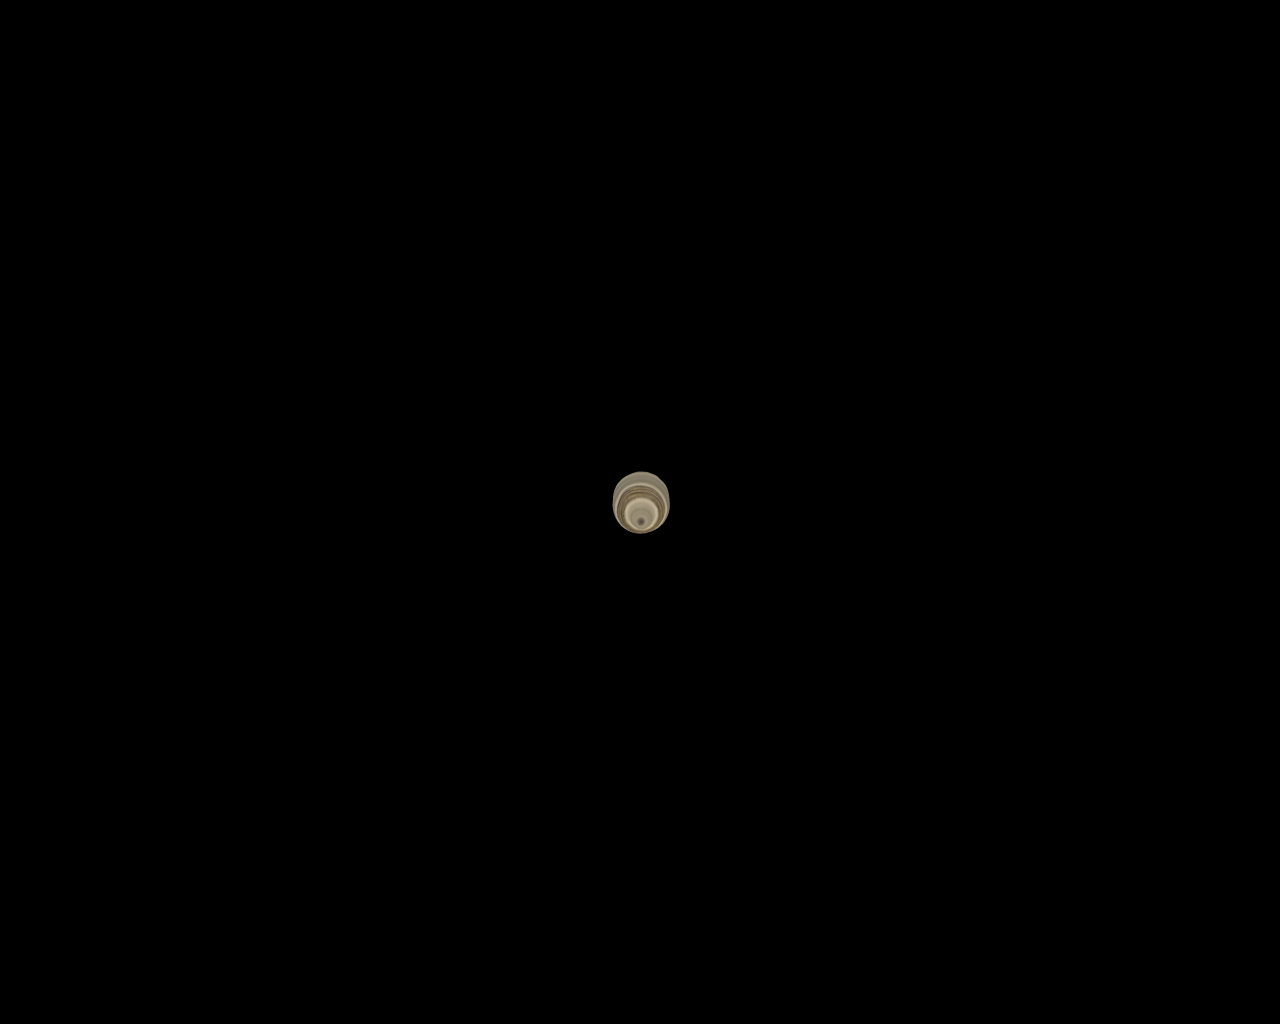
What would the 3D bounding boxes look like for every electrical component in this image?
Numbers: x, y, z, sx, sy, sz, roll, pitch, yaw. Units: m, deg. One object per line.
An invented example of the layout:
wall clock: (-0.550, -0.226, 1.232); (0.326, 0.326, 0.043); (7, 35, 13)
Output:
electrical component: (0.001, -0.003, 0.650); (0.035, 0.035, 0.061); (0, 16, 0)
